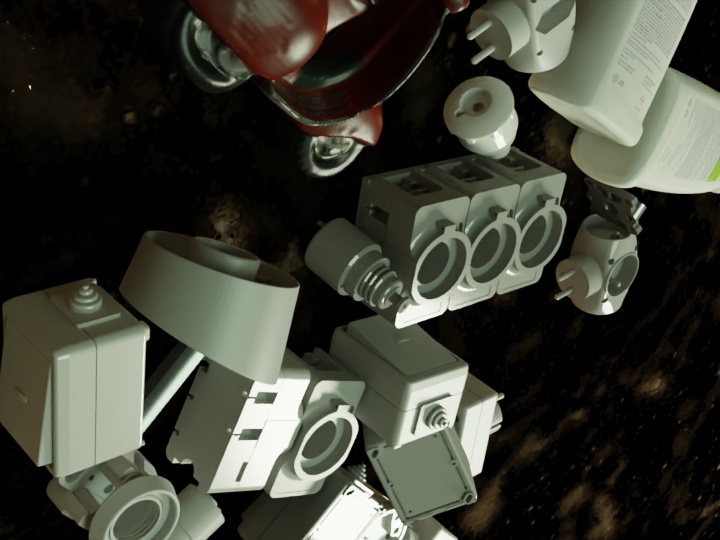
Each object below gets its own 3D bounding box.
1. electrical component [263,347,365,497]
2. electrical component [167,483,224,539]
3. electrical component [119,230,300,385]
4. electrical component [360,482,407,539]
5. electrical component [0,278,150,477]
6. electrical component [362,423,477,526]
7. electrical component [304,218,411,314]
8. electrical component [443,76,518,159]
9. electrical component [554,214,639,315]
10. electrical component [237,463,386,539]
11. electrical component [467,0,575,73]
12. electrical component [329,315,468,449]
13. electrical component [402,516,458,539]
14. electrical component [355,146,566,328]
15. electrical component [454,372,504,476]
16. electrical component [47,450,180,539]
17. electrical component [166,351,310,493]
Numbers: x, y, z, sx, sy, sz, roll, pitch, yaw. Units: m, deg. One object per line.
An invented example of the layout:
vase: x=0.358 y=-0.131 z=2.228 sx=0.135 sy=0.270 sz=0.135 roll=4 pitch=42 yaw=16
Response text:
electrical component: x=-0.040 y=0.105 z=0.731 sx=0.050 sy=0.056 sz=0.089 roll=7 pitch=111 yaw=-48
electrical component: x=-0.122 y=0.173 z=0.708 sx=0.065 sy=0.044 sz=0.044 roll=-42 pitch=139 yaw=-24
electrical component: x=-0.083 y=0.018 z=0.594 sx=0.099 sy=0.099 sz=0.064 roll=11 pitch=101 yaw=-49
electrical component: x=0.002 y=0.197 z=0.846 sx=0.055 sy=0.047 sz=0.055 roll=-26 pitch=132 yaw=-32
electrical component: x=-0.155 y=0.052 z=0.570 sx=0.061 sy=0.062 sz=0.096 roll=-17 pitch=128 yaw=-38
electrical component: x=0.042 y=0.132 z=0.812 sx=0.062 sy=0.061 sz=0.096 roll=-21 pitch=117 yaw=7
electrical component: x=0.000 y=0.000 z=0.686 sx=0.040 sy=0.078 sz=0.040 roll=-40 pitch=154 yaw=-24
electrical component: x=0.087 y=-0.098 z=0.730 sx=0.048 sy=0.048 sz=0.062 roll=-51 pitch=148 yaw=-6
electrical component: x=0.193 y=0.002 z=0.909 sx=0.079 sy=0.044 sz=0.077 roll=-25 pitch=132 yaw=-32
electrical component: x=-0.033 y=0.174 z=0.783 sx=0.096 sy=0.061 sz=0.061 roll=-50 pitch=141 yaw=-7
electrical component: x=0.099 y=-0.162 z=0.696 sx=0.079 sy=0.043 sz=0.077 roll=-38 pitch=138 yaw=-21
electrical component: x=0.029 y=0.075 z=0.749 sx=0.062 sy=0.096 sz=0.061 roll=-12 pitch=124 yaw=-41
electrical component: x=0.033 y=0.228 z=0.901 sx=0.065 sy=0.047 sz=0.076 roll=-51 pitch=141 yaw=-5
electrical component: x=0.071 y=-0.025 z=0.750 sx=0.150 sy=0.062 sz=0.089 roll=-16 pitch=127 yaw=-39
electrical component: x=0.091 y=0.122 z=0.885 sx=0.076 sy=0.047 sz=0.083 roll=-18 pitch=128 yaw=-37
electrical component: x=-0.145 y=0.138 z=0.645 sx=0.058 sy=0.057 sz=0.078 roll=-48 pitch=141 yaw=-10
electrical component: x=-0.075 y=0.092 z=0.690 sx=0.056 sy=0.050 sz=0.089 roll=9 pitch=109 yaw=-49
